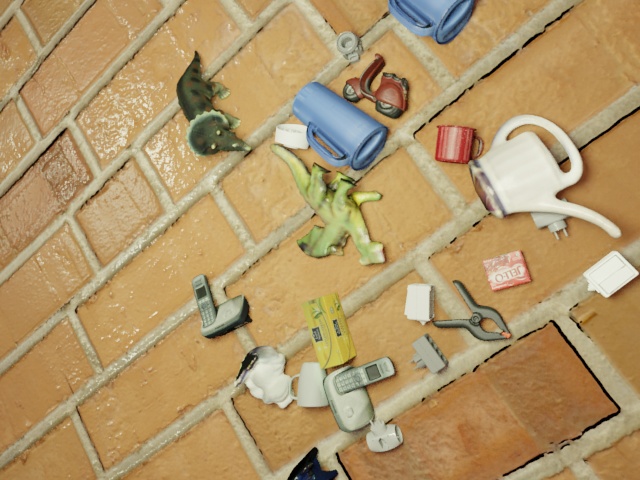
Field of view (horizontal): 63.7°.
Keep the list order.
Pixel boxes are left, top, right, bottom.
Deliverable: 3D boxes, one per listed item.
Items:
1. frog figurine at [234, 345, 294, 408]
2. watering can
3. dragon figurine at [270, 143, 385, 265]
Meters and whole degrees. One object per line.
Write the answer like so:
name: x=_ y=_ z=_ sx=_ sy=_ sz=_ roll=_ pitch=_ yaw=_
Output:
frog figurine: x=-0.131 y=0.360 z=1.362 sx=0.158 sy=0.123 sz=0.137 roll=32 pitch=92 yaw=-15
watering can: x=0.461 y=-0.116 z=1.109 sx=0.222 sy=0.103 sz=0.354 roll=-29 pitch=60 yaw=18
dragon figurine: x=0.004 y=-0.066 z=1.320 sx=0.413 sy=0.123 sz=0.240 roll=29 pitch=106 yaw=23
